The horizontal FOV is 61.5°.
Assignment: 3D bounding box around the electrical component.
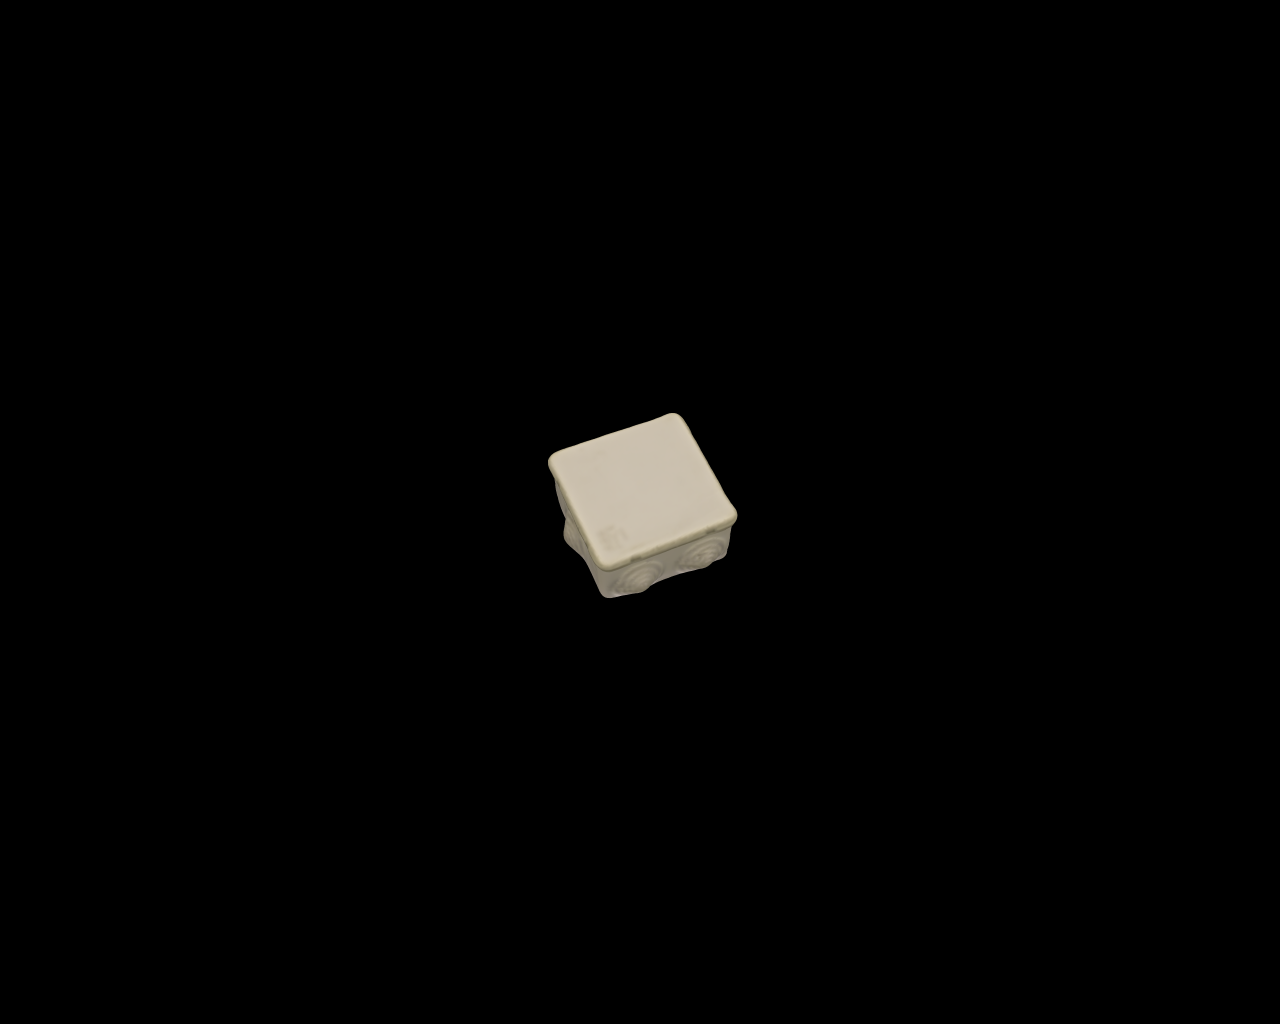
[{"bbox_3d":[0.001,-0.003,0.650,0.100,0.100,0.048,-20,-31,-13],"label":"electrical component"}]
